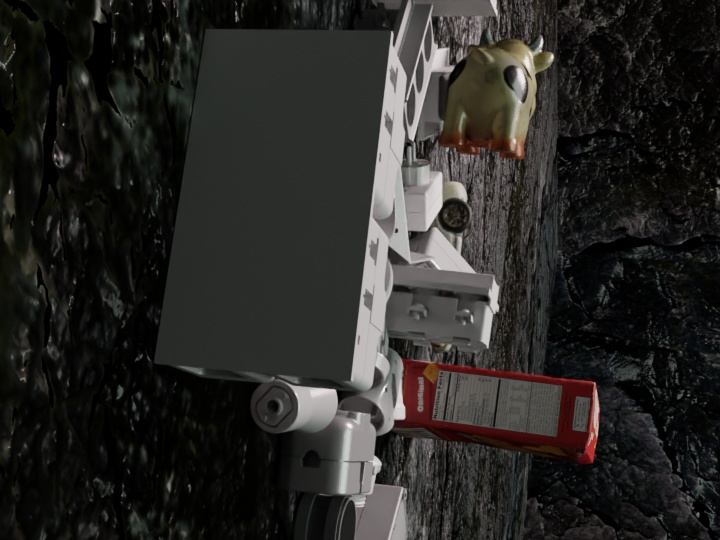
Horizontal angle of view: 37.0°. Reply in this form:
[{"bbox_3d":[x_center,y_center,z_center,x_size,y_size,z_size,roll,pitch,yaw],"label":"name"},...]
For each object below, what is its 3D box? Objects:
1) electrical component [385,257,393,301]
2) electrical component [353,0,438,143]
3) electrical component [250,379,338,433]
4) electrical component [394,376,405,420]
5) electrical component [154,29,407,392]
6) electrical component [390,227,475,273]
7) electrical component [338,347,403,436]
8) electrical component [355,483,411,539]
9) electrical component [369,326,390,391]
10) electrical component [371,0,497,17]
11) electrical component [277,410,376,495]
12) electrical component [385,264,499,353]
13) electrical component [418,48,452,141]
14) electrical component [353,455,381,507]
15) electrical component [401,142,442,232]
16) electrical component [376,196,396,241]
[{"bbox_3d":[-0.022,0.000,0.721,0.051,0.080,0.080,63,33,-54],"label":"electrical component"},{"bbox_3d":[0.021,-0.163,0.880,0.078,0.063,0.121,78,21,-48],"label":"electrical component"},{"bbox_3d":[-0.046,0.090,0.724,0.065,0.044,0.044,10,84,-71],"label":"electrical component"},{"bbox_3d":[0.022,0.117,1.008,0.040,0.040,0.046,25,64,-75],"label":"electrical component"},{"bbox_3d":[-0.038,-0.032,0.589,0.060,0.105,0.186,46,50,-71],"label":"electrical component"},{"bbox_3d":[0.067,0.004,1.062,0.096,0.062,0.061,47,35,-20],"label":"electrical component"},{"bbox_3d":[0.010,0.119,0.950,0.077,0.043,0.079,-66,155,-55],"label":"electrical component"},{"bbox_3d":[0.006,0.227,0.921,0.096,0.061,0.061,-69,158,-50],"label":"electrical component"},{"bbox_3d":[0.002,0.068,0.901,0.066,0.048,0.055,79,13,-46],"label":"electrical component"},{"bbox_3d":[0.052,-0.266,0.892,0.186,0.105,0.060,11,82,-76],"label":"electrical component"},{"bbox_3d":[-0.023,0.134,0.799,0.095,0.054,0.059,36,58,-74],"label":"electrical component"},{"bbox_3d":[0.057,0.033,0.952,0.078,0.121,0.063,46,52,-71],"label":"electrical component"},{"bbox_3d":[0.058,-0.170,1.025,0.121,0.063,0.078,-42,134,-70],"label":"electrical component"},{"bbox_3d":[-0.011,0.178,0.884,0.048,0.048,0.062,24,77,-75],"label":"electrical component"},{"bbox_3d":[0.050,-0.086,1.048,0.083,0.047,0.075,-54,145,-65],"label":"electrical component"},{"bbox_3d":[-0.008,-0.071,0.784,0.099,0.064,0.099,4,90,-76],"label":"electrical component"}]
